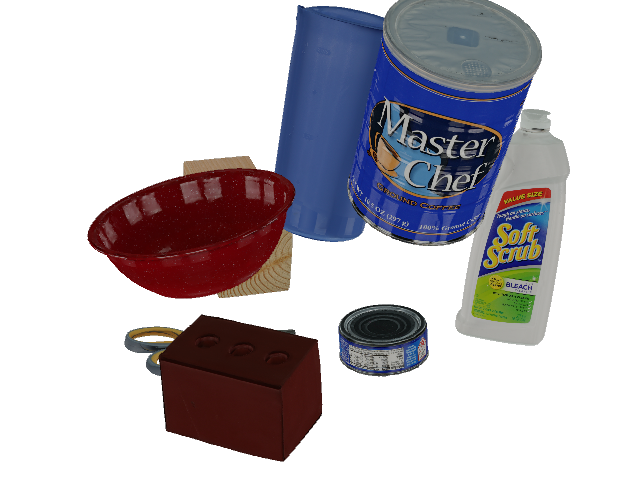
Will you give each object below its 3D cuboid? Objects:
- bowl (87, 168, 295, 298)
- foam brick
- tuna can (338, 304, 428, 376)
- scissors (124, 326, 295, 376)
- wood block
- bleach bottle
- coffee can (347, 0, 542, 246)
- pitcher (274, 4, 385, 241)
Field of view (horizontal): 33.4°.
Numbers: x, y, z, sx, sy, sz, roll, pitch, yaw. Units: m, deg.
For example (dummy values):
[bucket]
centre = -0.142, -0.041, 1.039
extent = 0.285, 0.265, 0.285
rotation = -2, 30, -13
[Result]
[bowl]
centre = -0.093, -0.001, 0.824
extent = 0.162, 0.055, 0.162
rotation = -10, 24, 4
[foam brick]
centre = -0.044, 0.082, 0.603
extent = 0.078, 0.051, 0.052
rotation = 10, 27, 21
[tuna can]
centre = 0.060, 0.093, 1.016
extent = 0.086, 0.034, 0.086
rotation = -4, 23, 1
[scissors]
centre = -0.115, 0.122, 1.188
extent = 0.201, 0.016, 0.096
rotation = 3, 26, -16
[wood block]
centre = -0.107, -0.022, 1.327
extent = 0.090, 0.090, 0.206
rotation = -6, 29, -17
[bleach bottle]
centre = 0.209, -0.017, 1.152
extent = 0.103, 0.251, 0.068
rotation = 9, 18, 16
[coffee can]
centre = 0.080, -0.081, 0.722
extent = 0.102, 0.140, 0.103
rotation = 6, 44, -6
[pitcher]
centre = 0.026, -0.123, 1.146
extent = 0.145, 0.243, 0.149
rotation = 10, 18, -7
